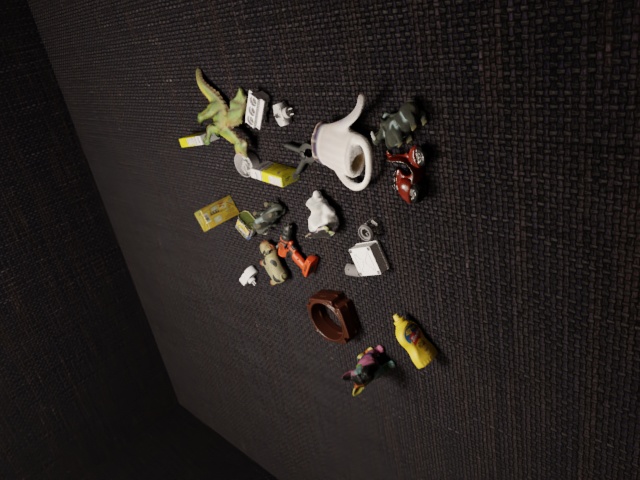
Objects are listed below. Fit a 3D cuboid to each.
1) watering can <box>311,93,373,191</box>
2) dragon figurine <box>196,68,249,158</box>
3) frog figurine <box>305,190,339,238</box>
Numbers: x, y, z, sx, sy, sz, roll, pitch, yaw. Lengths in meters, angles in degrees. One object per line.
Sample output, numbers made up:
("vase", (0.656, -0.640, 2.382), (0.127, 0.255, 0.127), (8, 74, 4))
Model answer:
("watering can", (0.073, -0.311, 1.586), (0.226, 0.105, 0.339), (28, 139, 34))
("dragon figurine", (-0.360, -0.506, 1.981), (0.241, 0.123, 0.411), (-15, 89, 33))
("frog figurine", (0.006, -0.093, 1.847), (0.135, 0.122, 0.162), (136, 136, -60))
